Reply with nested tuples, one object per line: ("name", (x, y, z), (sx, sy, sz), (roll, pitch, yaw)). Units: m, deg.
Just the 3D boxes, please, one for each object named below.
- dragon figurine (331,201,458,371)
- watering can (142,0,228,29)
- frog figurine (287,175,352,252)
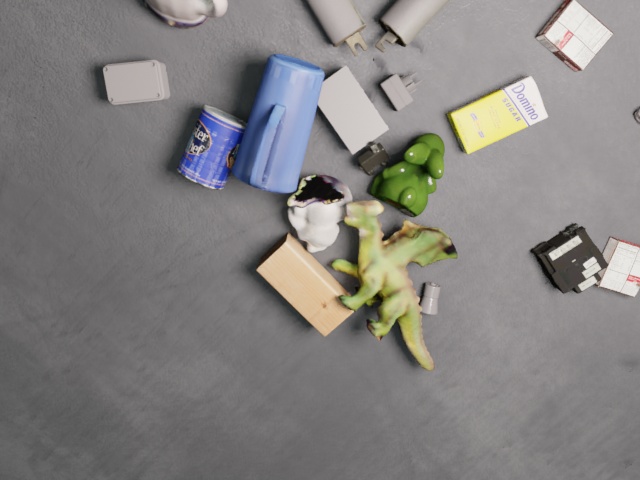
("dragon figurine", (0.178, 0.077, 1.070), (0.240, 0.124, 0.407), (-42, 103, 17))
("watering can", (-0.305, -0.503, 0.913), (0.347, 0.223, 0.105), (37, 82, -5))
("frog figurine", (0.003, -0.054, 1.082), (0.137, 0.125, 0.156), (-18, 139, -3))
